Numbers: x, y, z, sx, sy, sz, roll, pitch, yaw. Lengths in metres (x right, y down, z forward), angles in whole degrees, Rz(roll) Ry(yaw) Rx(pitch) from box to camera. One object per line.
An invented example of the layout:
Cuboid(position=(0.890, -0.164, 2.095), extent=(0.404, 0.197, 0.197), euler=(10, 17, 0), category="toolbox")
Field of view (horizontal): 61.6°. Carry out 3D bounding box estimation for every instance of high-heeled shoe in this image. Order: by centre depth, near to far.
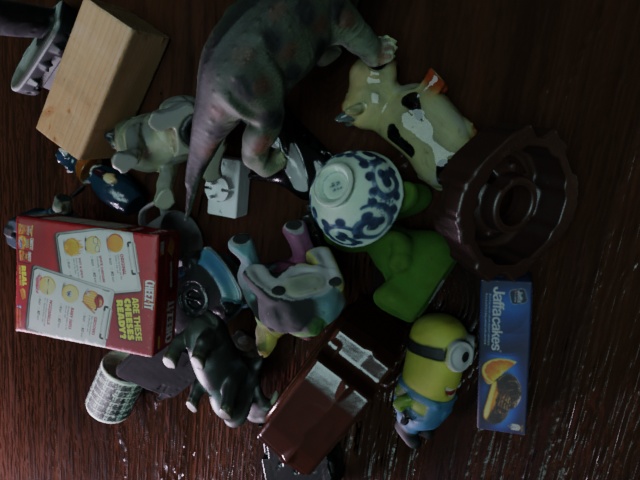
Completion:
Cuboid(position=(-0.038, -0.174, 0.706), extent=(0.145, 0.086, 0.248), euler=(0, 106, 16), category="high-heeled shoe")

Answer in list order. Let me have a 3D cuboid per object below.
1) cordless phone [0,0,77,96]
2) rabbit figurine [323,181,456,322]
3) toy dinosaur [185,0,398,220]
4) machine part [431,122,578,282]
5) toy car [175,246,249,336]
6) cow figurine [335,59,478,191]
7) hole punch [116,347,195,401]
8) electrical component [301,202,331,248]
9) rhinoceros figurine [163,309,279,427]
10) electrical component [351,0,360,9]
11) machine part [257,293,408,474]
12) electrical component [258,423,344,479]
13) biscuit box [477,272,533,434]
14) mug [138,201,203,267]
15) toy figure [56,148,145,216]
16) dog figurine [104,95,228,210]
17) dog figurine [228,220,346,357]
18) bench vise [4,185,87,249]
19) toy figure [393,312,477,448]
Cuboid(position=(-0.430, -0.275, 0.768), extent=(0.146, 0.184, 0.089), euler=(-42, 90, 22), category="cordless phone")
Cuboid(position=(0.084, 0.000, 0.675), extent=(0.170, 0.121, 0.159), euler=(33, 105, 16), category="rabbit figurine")
Cuboid(position=(-0.052, -0.203, 0.571), extent=(0.405, 0.192, 0.131), euler=(-51, 51, -4), category="toy dinosaur")
Cuboid(position=(0.207, -0.043, 0.601), extent=(0.056, 0.179, 0.179), euler=(34, 118, 56), category="machine part")
Cuboid(position=(-0.161, 0.082, 0.787), extent=(0.161, 0.103, 0.109), euler=(-43, 76, 25), category="toy car")
Cuboid(position=(0.107, -0.145, 0.658), extent=(0.127, 0.085, 0.195), euler=(-41, 86, 16), category="cow figurine")
Cuboid(position=(-0.243, 0.177, 0.856), extent=(0.142, 0.092, 0.115), euler=(-42, 119, 18), category="hole punch")
Cuboid(position=(-0.002, -0.002, 0.734), extent=(0.021, 0.063, 0.093), euler=(-14, 113, 16), category="electrical component")
Cuboid(position=(-0.126, 0.181, 0.721), extent=(0.073, 0.112, 0.190), euler=(-10, 120, 32), category="rhinoceros figurine")
Cuboid(position=(0.012, -0.312, 0.679), extent=(0.078, 0.045, 0.102), euler=(13, 110, -12), category="electrical component")
Cuboid(position=(0.016, 0.178, 0.690), extent=(0.087, 0.201, 0.201), euler=(38, 111, 6), category="machine part")
Cuboid(position=(-0.026, 0.331, 0.816), extent=(0.115, 0.058, 0.134), euler=(-7, 98, 23), category="electrical component")
Cuboid(position=(0.233, 0.138, 0.680), extent=(0.063, 0.059, 0.202), euler=(2, 101, 19), category="biscuit box")
Cuboid(position=(-0.249, 0.001, 0.818), extent=(0.107, 0.081, 0.109), euler=(-25, 92, 30), category="mug")
Cuboid(position=(-0.345, -0.098, 0.841), extent=(0.154, 0.058, 0.064), euler=(38, 123, 8), category="toy figure")
Cuboid(position=(-0.212, -0.154, 0.744), extent=(0.172, 0.191, 0.121), euler=(-31, 128, -5), category="dog figurine")
Cuboid(position=(-0.040, 0.092, 0.701), extent=(0.192, 0.108, 0.219), euler=(51, 155, 41), category="dog figurine")
Cuboid(position=(-0.368, 0.047, 0.848), extent=(0.241, 0.129, 0.223), euler=(23, 103, 2), category="bench vise")
Cuboid(position=(0.143, 0.183, 0.712), extent=(0.089, 0.082, 0.180), euler=(22, 111, 11), category="toy figure")
